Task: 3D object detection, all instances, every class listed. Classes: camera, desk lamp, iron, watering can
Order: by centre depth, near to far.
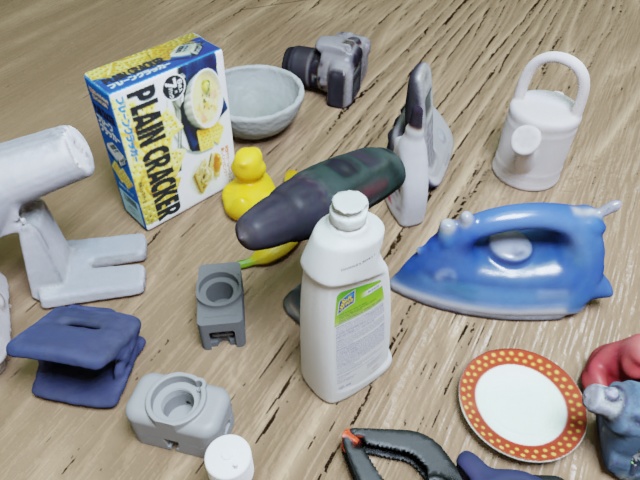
[{"bbox_3d":[-0.319,-0.029,0.645,0.203,0.214,0.117,-8,46,-9],"label":"desk lamp"},{"bbox_3d":[0.215,0.009,0.670,0.258,0.141,0.118,-2,45,-3],"label":"iron"},{"bbox_3d":[0.315,-0.168,0.811,0.101,0.194,0.173,8,46,7],"label":"watering can"},{"bbox_3d":[0.010,-0.320,1.019,0.136,0.101,0.143,14,47,12],"label":"camera"}]

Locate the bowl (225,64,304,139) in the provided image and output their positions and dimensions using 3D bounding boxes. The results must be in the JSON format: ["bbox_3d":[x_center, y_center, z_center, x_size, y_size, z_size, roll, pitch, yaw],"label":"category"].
[{"bbox_3d":[-0.107,-0.213,0.929,0.167,0.075,0.167,1,45,-1],"label":"bowl"}]

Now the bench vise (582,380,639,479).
[{"bbox_3d":[0.348,0.147,0.482,0.207,0.220,0.121,-6,46,-7],"label":"bench vise"}]

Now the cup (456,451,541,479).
[{"bbox_3d":[0.147,0.241,0.473,0.092,0.095,0.117,-22,50,-21],"label":"cup"}]

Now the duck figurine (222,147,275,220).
[{"bbox_3d":[-0.100,-0.084,0.794,0.077,0.086,0.104,6,46,5],"label":"duck figurine"}]

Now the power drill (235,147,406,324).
[{"bbox_3d":[0.006,0.002,0.625,0.075,0.208,0.230,31,53,27],"label":"power drill"}]

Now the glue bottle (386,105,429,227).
[{"bbox_3d":[0.118,-0.102,0.756,0.037,0.173,0.078,-15,47,-15],"label":"glue bottle"}]

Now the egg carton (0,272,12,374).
[{"bbox_3d":[-0.395,0.092,0.625,0.107,0.069,0.150,-17,48,-17],"label":"egg carton"}]

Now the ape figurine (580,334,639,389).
[{"bbox_3d":[0.314,0.131,0.587,0.077,0.092,0.076,9,46,8],"label":"ape figurine"}]

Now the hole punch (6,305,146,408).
[{"bbox_3d":[-0.251,0.107,0.598,0.108,0.091,0.101,7,46,6],"label":"hole punch"}]

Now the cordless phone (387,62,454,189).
[{"bbox_3d":[0.152,-0.181,0.825,0.094,0.185,0.148,13,47,12],"label":"cordless phone"}]
